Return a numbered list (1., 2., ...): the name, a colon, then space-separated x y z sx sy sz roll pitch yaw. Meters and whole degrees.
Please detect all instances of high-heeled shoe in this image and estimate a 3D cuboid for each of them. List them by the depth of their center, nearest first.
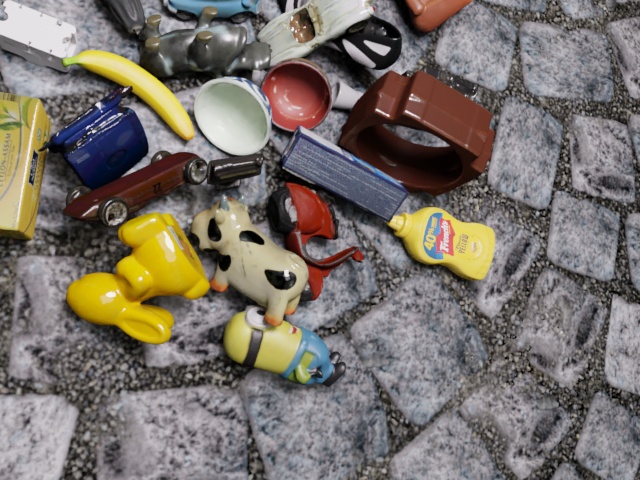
1. high-heeled shoe: 0.024 -0.363 0.848 0.248 0.145 0.086 46 70 -10

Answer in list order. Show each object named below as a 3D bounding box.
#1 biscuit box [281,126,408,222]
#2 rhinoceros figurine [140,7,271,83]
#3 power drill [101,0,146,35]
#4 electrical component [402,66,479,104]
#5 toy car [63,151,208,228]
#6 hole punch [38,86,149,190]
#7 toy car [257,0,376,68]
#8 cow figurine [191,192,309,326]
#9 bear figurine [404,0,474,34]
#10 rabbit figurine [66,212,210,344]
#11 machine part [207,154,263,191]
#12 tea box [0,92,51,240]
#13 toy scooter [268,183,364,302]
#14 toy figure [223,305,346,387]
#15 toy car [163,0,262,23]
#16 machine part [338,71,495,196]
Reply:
1. biscuit box: 0.040 -0.102 0.847 0.202 0.059 0.062 27 110 -17
2. rhinoceros figurine: -0.167 -0.272 0.789 0.190 0.112 0.073 -5 55 -8
3. power drill: -0.372 -0.384 0.744 0.207 0.086 0.232 -17 87 -17
4. electrical component: 0.178 -0.233 0.902 0.134 0.115 0.058 10 75 -18
5. toy car: -0.239 -0.068 0.717 0.202 0.089 0.053 -40 136 -42
6. hole punch: -0.293 -0.128 0.722 0.142 0.116 0.092 -41 105 -19
7. toy car: -0.008 -0.329 0.819 0.056 0.202 0.073 -16 87 -60
8. cow figurine: -0.102 0.017 0.759 0.195 0.085 0.127 31 107 16
9. bear figurine: 0.172 -0.467 0.931 0.195 0.132 0.120 57 36 -9
10. rabbit figurine: -0.247 0.060 0.725 0.173 0.122 0.162 -28 102 -7
11. machine part: -0.123 -0.097 0.762 0.084 0.139 0.039 -19 94 -12
12. tea box: -0.397 -0.091 0.685 0.068 0.098 0.169 8 82 -18
13. toy scooter: -0.002 -0.002 0.827 0.135 0.075 0.183 -11 90 -20
14. toy figure: -0.053 0.161 0.782 0.180 0.082 0.089 32 71 -16
15. toy car: -0.159 -0.398 0.811 0.162 0.103 0.109 -11 85 -23
16. machine part: 0.148 -0.160 0.834 0.201 0.201 0.087 26 72 -14
